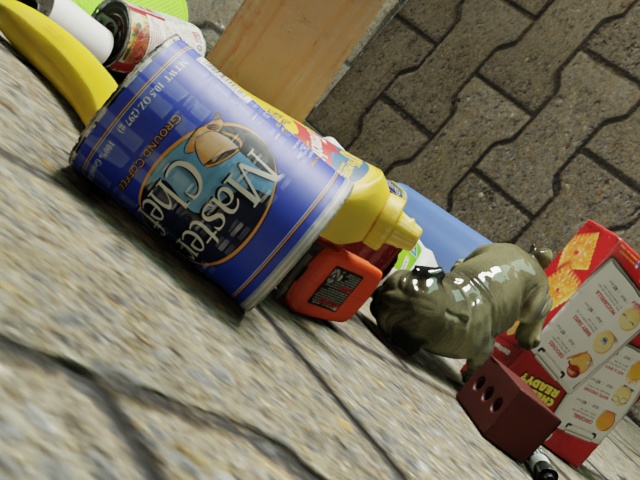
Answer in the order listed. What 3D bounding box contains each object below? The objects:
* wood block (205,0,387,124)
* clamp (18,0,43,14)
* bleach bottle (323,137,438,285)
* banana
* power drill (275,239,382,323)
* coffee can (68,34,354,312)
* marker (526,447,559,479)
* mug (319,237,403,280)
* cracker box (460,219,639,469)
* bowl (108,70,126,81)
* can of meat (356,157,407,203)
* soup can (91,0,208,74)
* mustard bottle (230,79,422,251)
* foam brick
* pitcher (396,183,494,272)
[{"bbox_3d":[-0.019,-0.165,0.828,0.090,0.206,0.091,34,8,-9],"label":"wood block"},{"bbox_3d":[-0.296,-0.240,0.944,0.120,0.039,0.171,49,2,-21],"label":"clamp"},{"bbox_3d":[0.055,0.008,1.143,0.068,0.102,0.250,-12,-49,44],"label":"bleach bottle"},{"bbox_3d":[-0.192,-0.125,0.798,0.198,0.037,0.069,43,24,26],"label":"banana"},{"bbox_3d":[-0.040,-0.015,0.836,0.188,0.057,0.184,41,10,26],"label":"power drill"},{"bbox_3d":[-0.065,-0.040,0.646,0.140,0.103,0.103,40,7,-5],"label":"coffee can"},{"bbox_3d":[0.190,0.192,0.948,0.020,0.020,0.121,40,6,-6],"label":"marker"},{"bbox_3d":[0.026,0.009,0.939,0.093,0.081,0.117,46,8,37],"label":"mug"},{"bbox_3d":[0.278,0.111,1.132,0.164,0.214,0.072,38,6,-26],"label":"cracker box"},{"bbox_3d":[-0.225,-0.225,1.180,0.162,0.055,0.162,40,7,-6],"label":"bowl"},{"bbox_3d":[0.044,-0.043,1.324,0.083,0.102,0.057,31,13,-45],"label":"can of meat"},{"bbox_3d":[-0.169,-0.192,1.046,0.102,0.069,0.069,9,29,-49],"label":"soup can"},{"bbox_3d":[-0.015,-0.048,0.742,0.191,0.058,0.096,31,21,-1],"label":"mustard bottle"},{"bbox_3d":[0.164,0.149,0.939,0.051,0.053,0.078,38,6,-20],"label":"foam brick"},{"bbox_3d":[0.151,0.037,1.363,0.144,0.149,0.243,11,24,-46],"label":"pitcher"}]
